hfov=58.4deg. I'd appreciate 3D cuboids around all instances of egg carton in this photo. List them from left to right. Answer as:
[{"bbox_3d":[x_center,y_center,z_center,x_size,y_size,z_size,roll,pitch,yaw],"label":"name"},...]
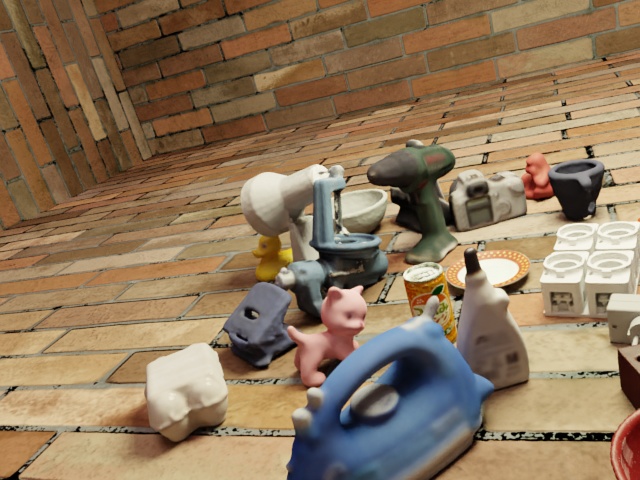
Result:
[{"bbox_3d":[-0.180,0.200,0.771,0.107,0.069,0.150,-21,20,-12],"label":"egg carton"}]

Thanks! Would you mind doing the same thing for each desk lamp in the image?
[{"bbox_3d":[-0.029,-0.032,1.066,0.202,0.214,0.118,-1,24,35],"label":"desk lamp"}]

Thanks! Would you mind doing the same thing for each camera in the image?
[{"bbox_3d":[0.317,-0.096,1.137,0.143,0.101,0.136,-15,20,2],"label":"camera"}]

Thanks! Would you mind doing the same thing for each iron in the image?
[{"bbox_3d":[0.050,0.168,0.572,0.259,0.142,0.118,-27,22,-28],"label":"iron"}]

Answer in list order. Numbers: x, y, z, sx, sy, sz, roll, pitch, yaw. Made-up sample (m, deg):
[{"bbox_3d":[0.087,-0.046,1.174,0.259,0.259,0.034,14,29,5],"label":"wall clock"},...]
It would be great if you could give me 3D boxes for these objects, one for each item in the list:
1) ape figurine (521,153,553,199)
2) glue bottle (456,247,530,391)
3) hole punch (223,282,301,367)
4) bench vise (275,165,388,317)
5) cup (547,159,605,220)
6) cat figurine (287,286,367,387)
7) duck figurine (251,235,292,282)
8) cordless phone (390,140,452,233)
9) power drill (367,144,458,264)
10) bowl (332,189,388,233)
[{"bbox_3d":[0.436,-0.130,1.149,0.076,0.092,0.078,-11,20,15],"label":"ape figurine"},{"bbox_3d":[0.183,0.087,0.639,0.078,0.173,0.037,-15,20,3],"label":"glue bottle"},{"bbox_3d":[-0.092,0.126,0.870,0.101,0.091,0.108,-28,23,-30],"label":"hole punch"},{"bbox_3d":[0.018,0.003,0.924,0.121,0.220,0.208,-1,25,36],"label":"bench vise"},{"bbox_3d":[0.453,-0.081,0.998,0.091,0.095,0.118,-12,20,12],"label":"cup"},{"bbox_3d":[0.016,0.117,0.772,0.128,0.118,0.067,-21,20,-15],"label":"cat figurine"},{"bbox_3d":[-0.088,0.026,1.145,0.105,0.086,0.077,-23,21,-17],"label":"duck figurine"},{"bbox_3d":[0.197,-0.121,1.172,0.094,0.185,0.147,-24,21,-21],"label":"cordless phone"},{"bbox_3d":[0.175,-0.068,1.011,0.075,0.209,0.230,2,26,40],"label":"power drill"},{"bbox_3d":[0.072,-0.048,1.236,0.167,0.075,0.167,-14,20,5],"label":"bowl"}]
